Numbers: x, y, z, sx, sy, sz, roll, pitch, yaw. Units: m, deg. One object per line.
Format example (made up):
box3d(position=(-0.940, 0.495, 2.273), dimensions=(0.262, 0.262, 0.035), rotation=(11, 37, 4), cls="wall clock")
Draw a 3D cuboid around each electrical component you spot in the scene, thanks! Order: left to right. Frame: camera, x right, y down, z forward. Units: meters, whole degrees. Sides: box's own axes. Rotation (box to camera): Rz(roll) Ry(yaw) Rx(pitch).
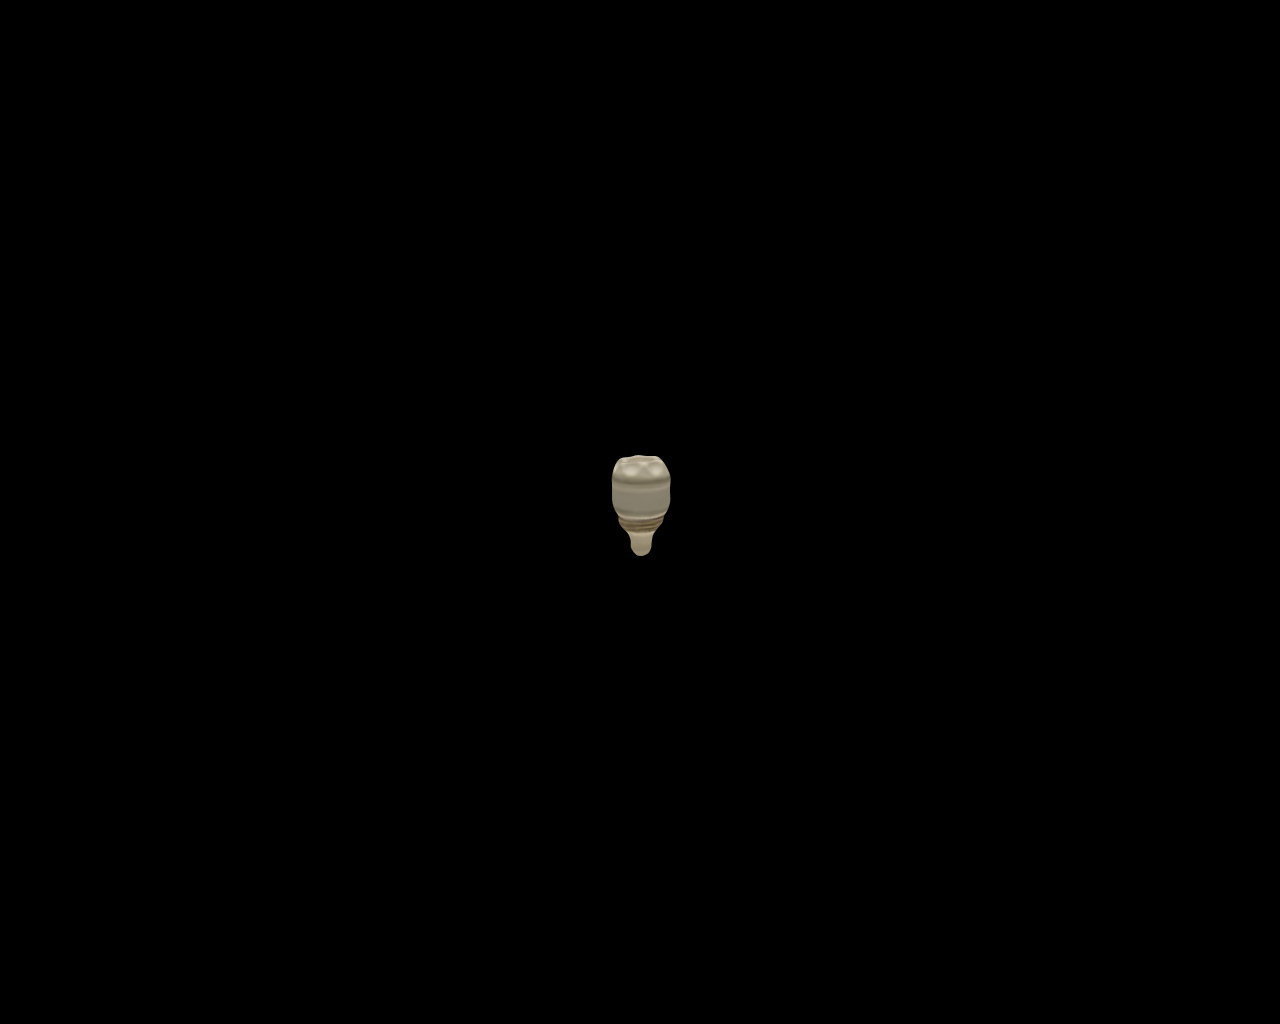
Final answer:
box3d(position=(0.001, -0.003, 0.650), dimensions=(0.035, 0.061, 0.035), rotation=(0, 14, 0), cls="electrical component")
